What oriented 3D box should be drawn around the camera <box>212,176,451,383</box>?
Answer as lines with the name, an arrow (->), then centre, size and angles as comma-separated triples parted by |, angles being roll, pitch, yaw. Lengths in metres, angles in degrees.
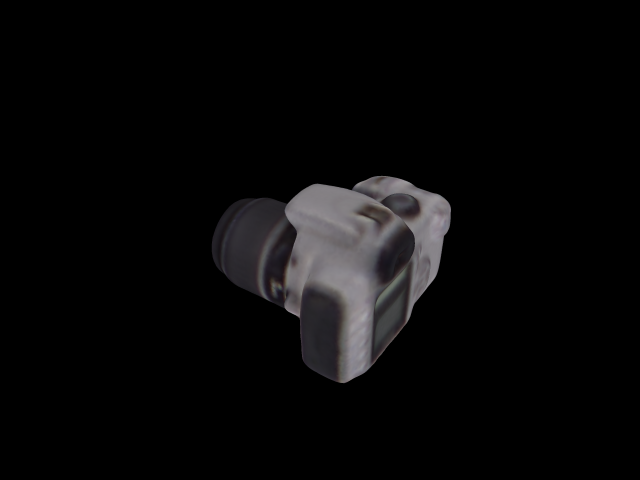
camera -> 0.004, 0.001, 0.400 | 0.136, 0.101, 0.143 | 21, 41, 27
